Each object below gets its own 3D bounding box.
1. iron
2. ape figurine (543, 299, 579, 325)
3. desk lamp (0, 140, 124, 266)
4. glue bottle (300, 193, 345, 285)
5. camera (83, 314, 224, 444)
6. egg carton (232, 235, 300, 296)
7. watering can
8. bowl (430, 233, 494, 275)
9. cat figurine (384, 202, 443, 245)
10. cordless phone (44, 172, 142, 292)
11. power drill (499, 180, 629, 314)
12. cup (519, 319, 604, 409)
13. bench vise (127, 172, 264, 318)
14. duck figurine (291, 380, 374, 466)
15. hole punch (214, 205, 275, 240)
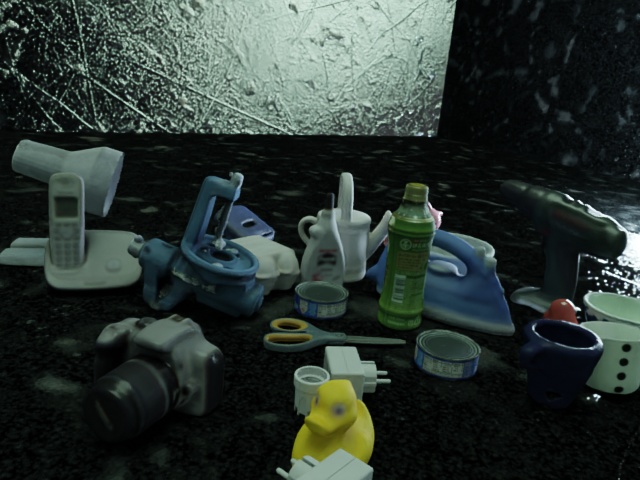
[{"bbox_3d":[0.207,0.050,0.943,0.257,0.141,0.119,18,21,35],"label":"iron"},{"bbox_3d":[0.341,0.127,0.818,0.078,0.092,0.076,5,17,0],"label":"ape figurine"},{"bbox_3d":[-0.449,-0.065,1.005,0.203,0.213,0.117,2,18,-11],"label":"desk lamp"},{"bbox_3d":[0.009,0.004,0.982,0.078,0.173,0.037,-3,19,-25],"label":"glue bottle"},{"bbox_3d":[-0.192,0.140,0.608,0.142,0.101,0.137,12,19,21],"label":"camera"},{"bbox_3d":[-0.110,0.041,1.002,0.149,0.069,0.107,21,23,41],"label":"egg carton"},{"bbox_3d":[0.051,-0.028,1.062,0.173,0.194,0.100,-2,19,-22],"label":"watering can"},{"bbox_3d":[0.244,0.040,1.098,0.167,0.075,0.167,5,17,-1],"label":"bowl"},{"bbox_3d":[0.207,-0.031,1.244,0.128,0.118,0.067,3,17,-8],"label":"cat figurine"},{"bbox_3d":[-0.359,-0.013,0.909,0.148,0.185,0.094,-1,18,-20],"label":"cordless phone"},{"bbox_3d":[0.399,0.017,0.993,0.076,0.208,0.228,-12,24,-43],"label":"power drill"},{"bbox_3d":[0.279,0.158,0.695,0.118,0.095,0.091,-7,21,-33],"label":"cup"},{"bbox_3d":[-0.183,0.005,0.844,0.207,0.220,0.121,2,18,-9],"label":"bench vise"},{"bbox_3d":[0.017,0.179,0.569,0.077,0.086,0.105,16,20,31],"label":"duck figurine"},{"bbox_3d":[-0.148,-0.016,1.139,0.100,0.091,0.109,13,19,23],"label":"hole punch"}]
